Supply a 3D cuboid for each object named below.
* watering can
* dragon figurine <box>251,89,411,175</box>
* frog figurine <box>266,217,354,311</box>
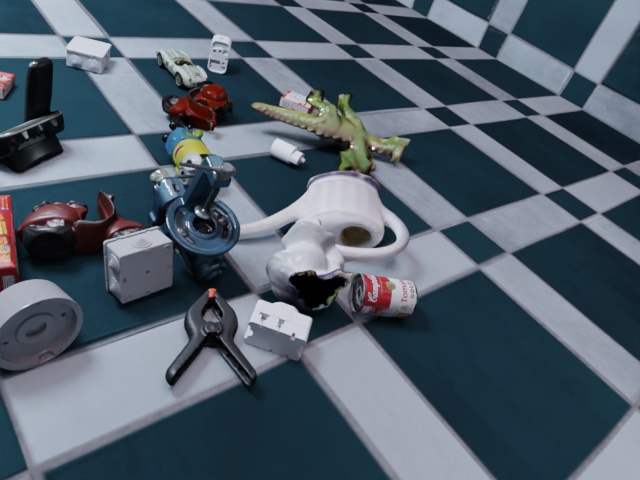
[{"bbox_3d":[0.003,-0.051,1.012,0.347,0.101,0.230,8,40,-4],"label":"watering can"},{"bbox_3d":[0.047,-0.253,1.291,0.412,0.247,0.119,-7,-38,-29],"label":"dragon figurine"},{"bbox_3d":[-0.027,0.036,0.876,0.138,0.120,0.163,-12,39,-15],"label":"frog figurine"}]
